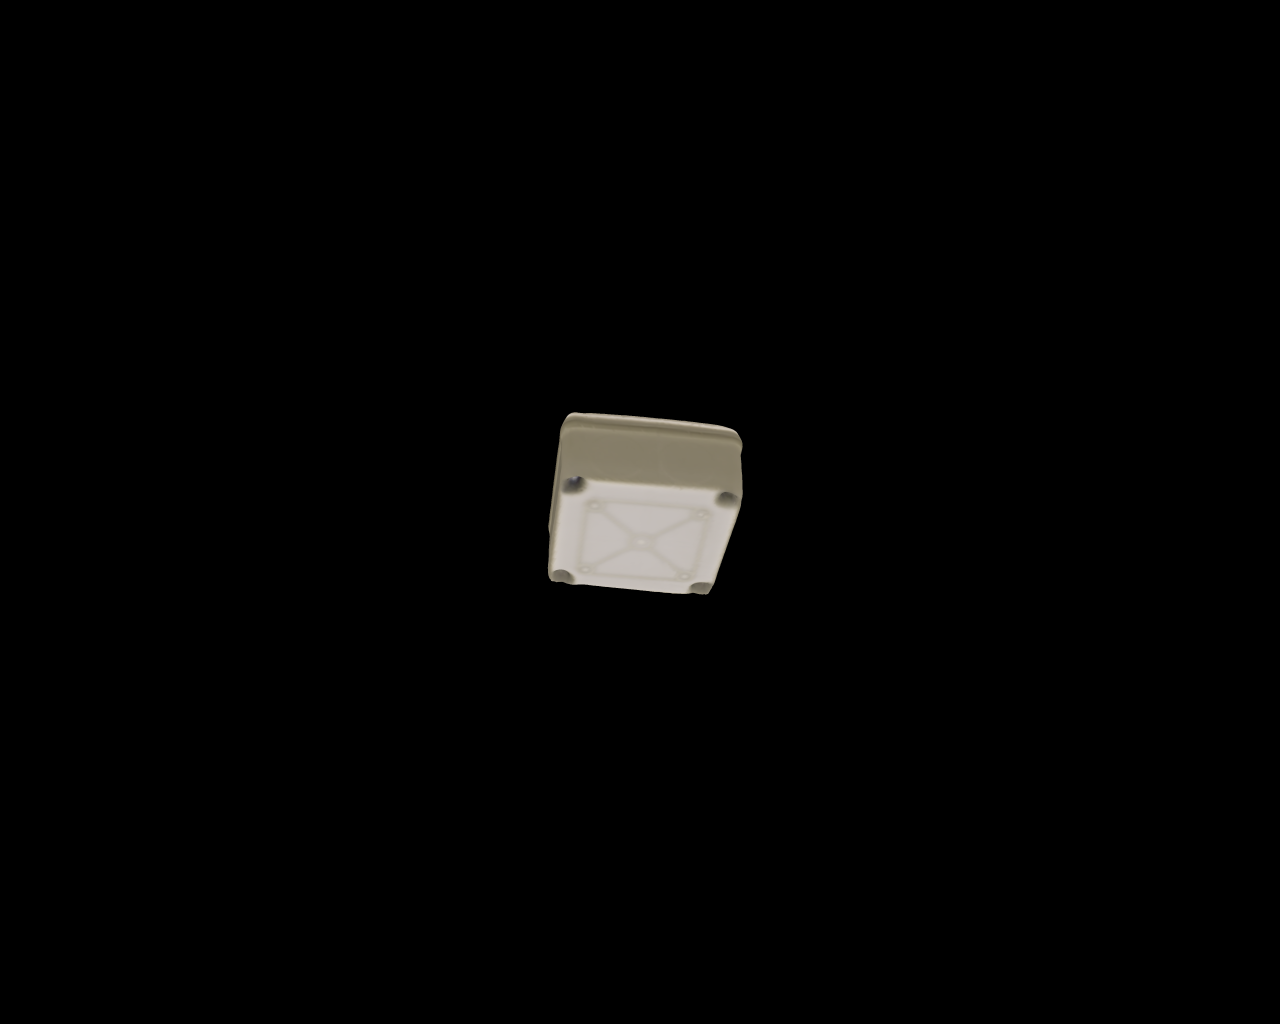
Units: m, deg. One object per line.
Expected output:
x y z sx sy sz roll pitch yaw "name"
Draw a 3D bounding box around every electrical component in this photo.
0.001 -0.003 0.650 0.109 0.056 0.108 5 -40 -6 "electrical component"
